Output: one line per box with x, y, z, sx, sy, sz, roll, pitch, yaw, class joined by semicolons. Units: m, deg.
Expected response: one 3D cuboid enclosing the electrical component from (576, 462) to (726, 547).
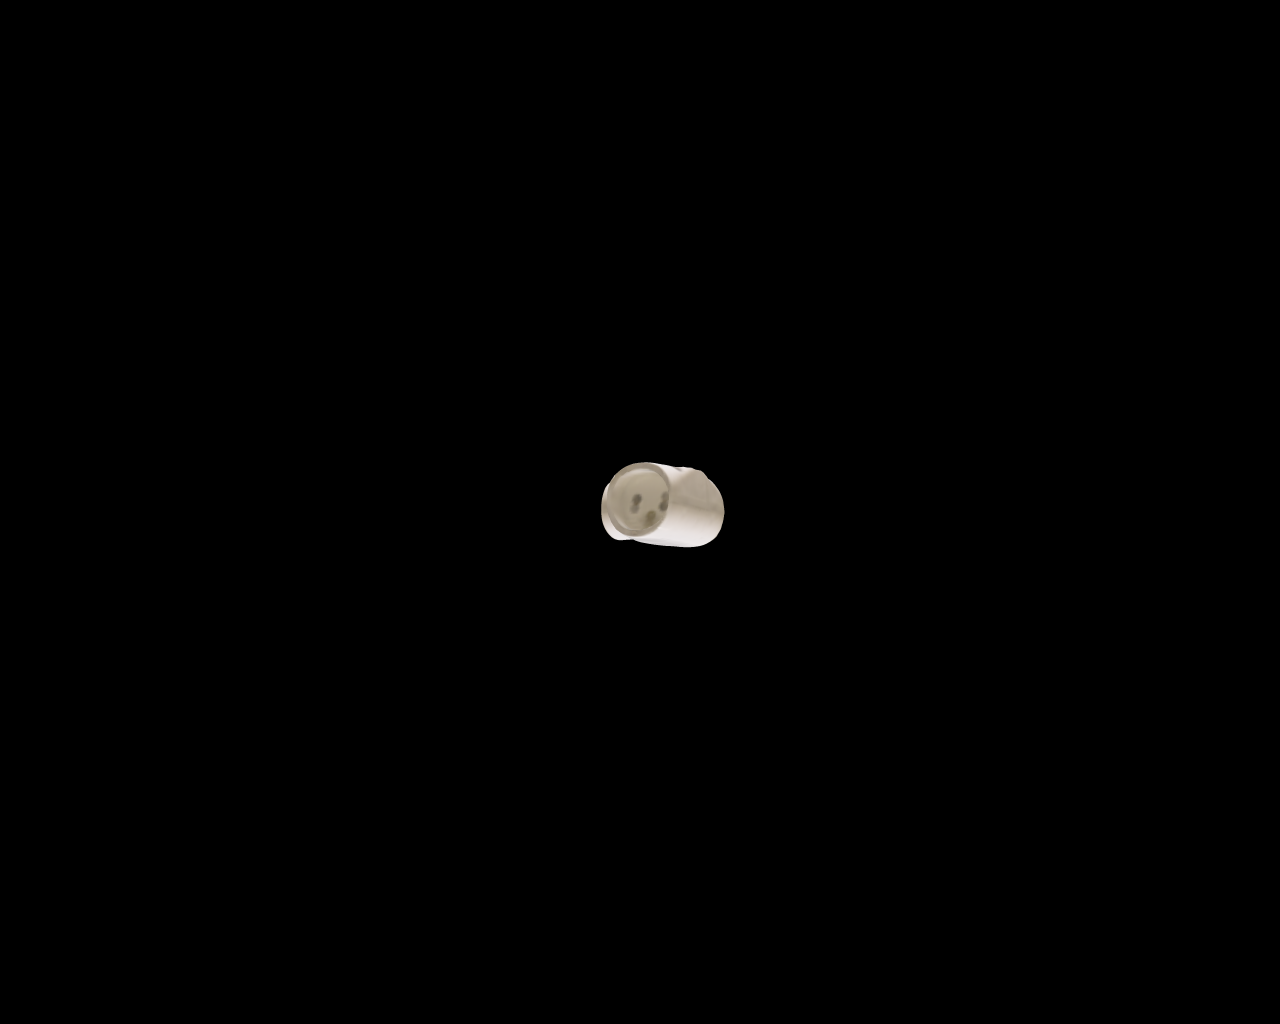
0.001;-0.003;0.650;0.079;0.044;0.077;-4;-8;28;electrical component
